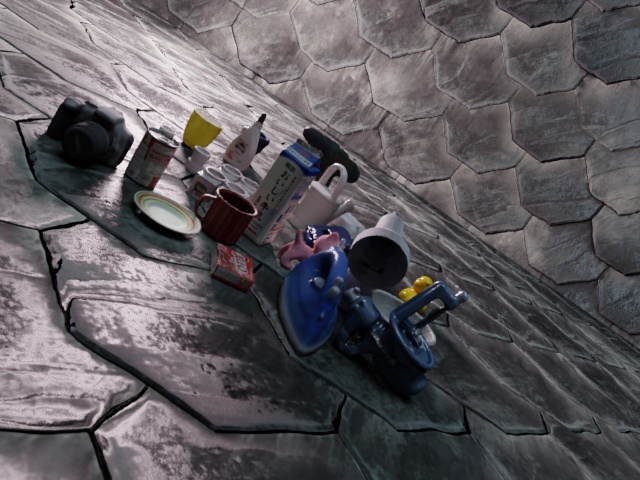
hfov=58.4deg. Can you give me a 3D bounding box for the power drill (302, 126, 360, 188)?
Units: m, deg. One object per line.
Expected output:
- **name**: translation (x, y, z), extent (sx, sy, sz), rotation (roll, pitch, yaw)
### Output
- **power drill**: translation (-0.003, -0.197, 1.670), extent (0.230, 0.208, 0.075), rotation (24, 20, -33)

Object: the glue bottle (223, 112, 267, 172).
- **glue bottle**: translation (-0.196, -0.277, 1.579), extent (0.078, 0.173, 0.037), rotation (39, 17, 13)

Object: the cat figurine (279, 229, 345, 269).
- **cat figurine**: translation (-0.008, 0.020, 1.226), extent (0.128, 0.117, 0.067), rotation (27, 18, -23)

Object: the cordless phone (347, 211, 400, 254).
- **cordless phone**: translation (0.154, -0.001, 1.475), extent (0.094, 0.185, 0.147), rotation (31, 17, -11)

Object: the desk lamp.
- **desk lamp**: translation (0.100, 0.049, 1.187), extent (0.118, 0.213, 0.203), rotation (34, 17, -3)

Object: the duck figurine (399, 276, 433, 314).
- **duck figurine**: translation (0.256, 0.135, 1.472), extent (0.077, 0.086, 0.104), rotation (32, 17, -9)

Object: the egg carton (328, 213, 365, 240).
- **egg carton**: translation (0.058, -0.039, 1.598), extent (0.150, 0.069, 0.108), rotation (45, 20, 30)

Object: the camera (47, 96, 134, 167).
- **camera**: translation (-0.431, -0.205, 1.062), extent (0.143, 0.100, 0.137), rotation (32, 17, -9)

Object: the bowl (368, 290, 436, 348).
- **bowl**: translation (0.147, 0.180, 1.162), extent (0.168, 0.074, 0.167), rotation (32, 17, -11)

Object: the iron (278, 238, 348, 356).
- **iron**: translation (0.008, 0.090, 1.025), extent (0.119, 0.141, 0.258), rotation (32, 17, -10)

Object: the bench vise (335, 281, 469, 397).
- **bench vise**: translation (0.141, 0.142, 1.001), extent (0.207, 0.219, 0.121), rotation (33, 17, -6)

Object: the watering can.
- **watering can**: translation (0.012, -0.109, 1.484), extent (0.100, 0.194, 0.173), rotation (46, 20, 32)

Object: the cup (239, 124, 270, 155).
- **cup**: translation (-0.207, -0.276, 1.691), extent (0.092, 0.095, 0.117), rotation (29, 18, -20)

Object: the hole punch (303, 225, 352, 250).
- **hole punch**: translation (0.012, 0.005, 1.353), extent (0.101, 0.091, 0.108), rotation (27, 18, -25)
